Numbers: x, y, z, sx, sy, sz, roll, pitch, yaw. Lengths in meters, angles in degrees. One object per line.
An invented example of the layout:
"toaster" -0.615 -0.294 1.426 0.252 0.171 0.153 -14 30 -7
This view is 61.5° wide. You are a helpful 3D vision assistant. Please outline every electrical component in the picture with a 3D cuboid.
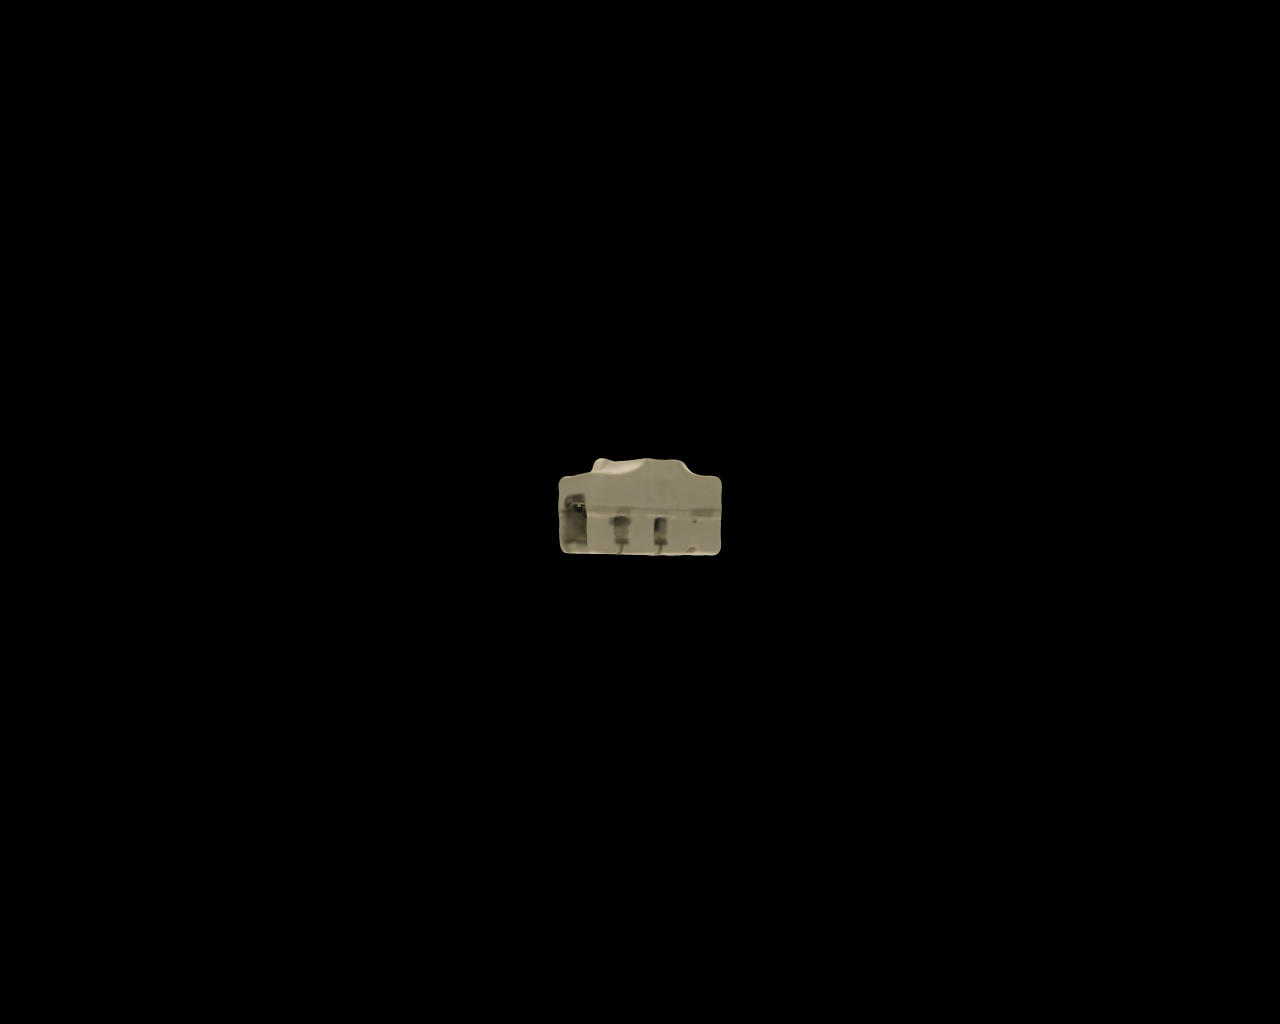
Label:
"electrical component" 0.001 -0.003 0.650 0.089 0.055 0.050 2 -4 -31
